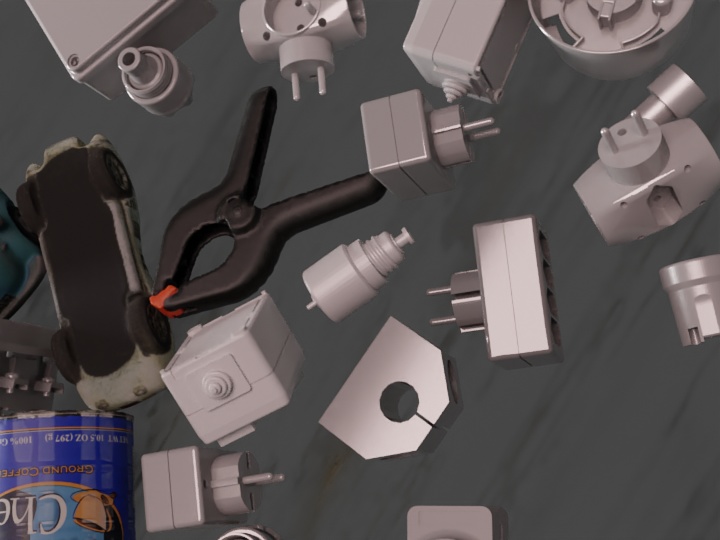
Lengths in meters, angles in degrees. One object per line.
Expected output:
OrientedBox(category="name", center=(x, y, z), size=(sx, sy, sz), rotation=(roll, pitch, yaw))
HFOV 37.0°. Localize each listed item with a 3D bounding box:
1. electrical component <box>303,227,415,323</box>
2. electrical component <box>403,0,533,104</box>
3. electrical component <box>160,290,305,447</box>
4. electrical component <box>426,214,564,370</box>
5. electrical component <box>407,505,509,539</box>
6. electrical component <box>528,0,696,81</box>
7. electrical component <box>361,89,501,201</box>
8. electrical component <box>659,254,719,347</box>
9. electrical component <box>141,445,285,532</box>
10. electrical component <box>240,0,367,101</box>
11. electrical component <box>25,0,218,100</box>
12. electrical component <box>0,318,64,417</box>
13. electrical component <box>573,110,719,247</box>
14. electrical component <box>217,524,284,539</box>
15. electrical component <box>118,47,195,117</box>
OrientedBox(category="electrical component", center=(0.000, 0.000, 0.684), size=(0.078, 0.040, 0.040), rotation=(-35, 69, 8))
OrientedBox(category="electrical component", center=(0.067, -0.153, 0.683), size=(0.061, 0.062, 0.096), rotation=(22, 86, 22))
OrientedBox(category="electrical component", center=(-0.075, 0.064, 0.663), size=(0.062, 0.096, 0.061), rotation=(-27, 102, 12))
OrientedBox(category="electrical component", center=(0.077, 0.017, 0.649), size=(0.076, 0.047, 0.083), rotation=(-10, 75, 17))
OrientedBox(category="electrical component", center=(0.056, 0.181, 0.615), size=(0.050, 0.056, 0.089), rotation=(-4, 77, 18))
OrientedBox(category="electrical component", center=(0.155, -0.165, 0.654), size=(0.099, 0.064, 0.099), rotation=(-4, 77, 18))
OrientedBox(category="electrical component", center=(0.049, -0.081, 0.671), size=(0.077, 0.066, 0.047), rotation=(-12, 74, 17))
OrientedBox(category="electrical component", center=(0.196, 0.018, 0.613), size=(0.040, 0.040, 0.046), rotation=(-14, 80, 16))
OrientedBox(category="electrical component", center=(-0.085, 0.134, 0.669), size=(0.077, 0.066, 0.047), rotation=(-12, 74, 16))
OrientedBox(category="electrical component", center=(-0.037, -0.153, 0.729), size=(0.077, 0.044, 0.079), rotation=(-10, 75, 17))
OrientedBox(category="electrical component", center=(-0.178, -0.200, 0.782), size=(0.109, 0.056, 0.108), rotation=(-37, 69, 8))
OrientedBox(category="electrical component", center=(-0.251, 0.063, 0.713), size=(0.079, 0.121, 0.063), rotation=(4, 82, 20))
OrientedBox(category="electrical component", center=(0.162, -0.061, 0.622), size=(0.077, 0.079, 0.043), rotation=(-31, 44, 11))
OrientedBox(category="electrical component", center=(-0.072, 0.178, 0.656), size=(0.048, 0.062, 0.048), rotation=(-4, 73, 12))
OrientedBox(category="electrical component", center=(-0.146, -0.136, 0.753), size=(0.043, 0.062, 0.043), rotation=(-4, 77, 18))
